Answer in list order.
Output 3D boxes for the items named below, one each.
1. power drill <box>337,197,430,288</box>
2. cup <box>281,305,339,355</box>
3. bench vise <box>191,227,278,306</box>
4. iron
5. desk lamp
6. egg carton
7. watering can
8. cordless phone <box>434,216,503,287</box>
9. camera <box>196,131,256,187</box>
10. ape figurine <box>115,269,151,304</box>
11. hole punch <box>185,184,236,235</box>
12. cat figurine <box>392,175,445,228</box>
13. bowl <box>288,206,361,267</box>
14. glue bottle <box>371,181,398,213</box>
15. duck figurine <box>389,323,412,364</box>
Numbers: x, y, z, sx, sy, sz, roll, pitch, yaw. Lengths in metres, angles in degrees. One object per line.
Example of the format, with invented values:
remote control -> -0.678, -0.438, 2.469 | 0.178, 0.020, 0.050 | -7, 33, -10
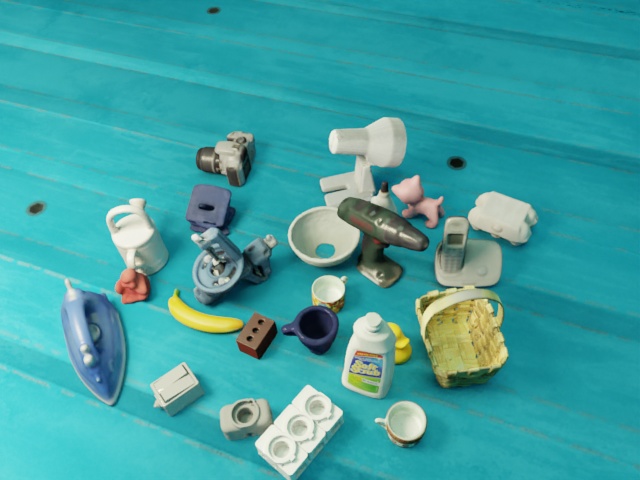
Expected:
power drill -> 0.136, 0.008, 1.242 | 0.229, 0.209, 0.076 | 35, 62, 27
cup -> -0.018, 0.196, 1.177 | 0.117, 0.095, 0.091 | -6, 52, -1
bench vise -> -0.198, 0.026, 1.243 | 0.121, 0.220, 0.208 | 31, 60, 25
iron -> -0.473, 0.202, 1.174 | 0.119, 0.141, 0.257 | -23, 54, -13
desk lamp -> 0.102, -0.194, 1.399 | 0.203, 0.214, 0.117 | -13, 52, -6
egg carton -> 0.432, -0.051, 1.356 | 0.150, 0.069, 0.107 | 23, 57, 20
watering can -> -0.423, -0.018, 1.309 | 0.101, 0.194, 0.172 | -23, 54, -13
cordless phone -> 0.325, 0.019, 1.235 | 0.147, 0.185, 0.094 | -2, 52, 3
camera -> -0.253, -0.229, 1.522 | 0.136, 0.101, 0.143 | 7, 53, 10
ape figurine -> -0.421, 0.097, 1.284 | 0.077, 0.092, 0.076 | 26, 58, 22
hole punch -> -0.269, -0.074, 1.409 | 0.108, 0.091, 0.101 | 10, 53, 11
cat figurine -> 0.239, -0.102, 1.379 | 0.127, 0.118, 0.067 | 21, 56, 19
bowl -> 0.012, 0.005, 1.338 | 0.167, 0.075, 0.167 | -2, 52, 3
glue bottle -> 0.147, -0.074, 1.328 | 0.078, 0.173, 0.037 | -1, 52, 4
duck figurine -> 0.140, 0.199, 1.170 | 0.104, 0.086, 0.078 | 29, 59, 24
